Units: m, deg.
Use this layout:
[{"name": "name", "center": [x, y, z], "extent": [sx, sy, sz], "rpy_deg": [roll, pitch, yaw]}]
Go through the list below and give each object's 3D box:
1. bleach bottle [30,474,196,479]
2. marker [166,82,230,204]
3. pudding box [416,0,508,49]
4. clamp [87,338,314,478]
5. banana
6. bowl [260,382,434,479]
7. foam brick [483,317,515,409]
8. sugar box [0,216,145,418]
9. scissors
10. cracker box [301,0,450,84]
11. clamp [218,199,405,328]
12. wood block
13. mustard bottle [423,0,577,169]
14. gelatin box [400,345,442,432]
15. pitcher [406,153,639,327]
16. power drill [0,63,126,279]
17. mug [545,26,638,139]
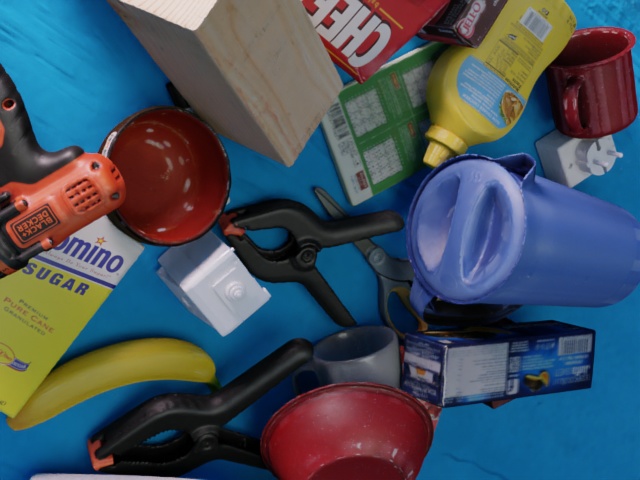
[{"name": "bleach bottle", "center": [-0.126, 0.257, 0.921], "extent": [0.250, 0.068, 0.102], "rpy_deg": [4, 100, -7]}, {"name": "marker", "center": [-0.104, -0.084, 0.906], "extent": [0.020, 0.020, 0.121], "rpy_deg": [-26, 116, -19]}, {"name": "pudding box", "center": [0.131, -0.228, 0.945], "extent": [0.039, 0.090, 0.113], "rpy_deg": [35, 86, -32]}, {"name": "clamp", "center": [-0.101, 0.178, 0.966], "extent": [0.209, 0.036, 0.164], "rpy_deg": [-15, 130, -15]}, {"name": "banana", "center": [-0.170, 0.120, 0.922], "extent": [0.197, 0.037, 0.070], "rpy_deg": [-5, 107, -26]}, {"name": "bowl", "center": [0.028, 0.201, 0.960], "extent": [0.162, 0.055, 0.162], "rpy_deg": [-4, 130, -4]}, {"name": "foam brick", "center": [0.178, 0.123, 1.095], "extent": [0.051, 0.053, 0.078], "rpy_deg": [-22, 114, -21]}, {"name": "sugar box", "center": [-0.233, 0.046, 0.863], "extent": [0.093, 0.048, 0.176], "rpy_deg": [39, 86, -30]}, {"name": "scissors", "center": [0.071, 0.010, 1.026], "extent": [0.096, 0.016, 0.201], "rpy_deg": [-32, 117, -14]}, {"name": "cracker box", "center": [0.048, -0.254, 0.857], "extent": [0.164, 0.072, 0.214], "rpy_deg": [35, 113, -30]}, {"name": "clamp", "center": [-0.006, 0.001, 0.966], "extent": [0.171, 0.039, 0.120], "rpy_deg": [27, 96, -30]}, {"name": "wood block", "center": [-0.065, -0.150, 0.805], "extent": [0.090, 0.091, 0.206], "rpy_deg": [-57, 154, -11]}, {"name": "mustard bottle", "center": [0.152, -0.148, 0.979], "extent": [0.096, 0.058, 0.191], "rpy_deg": [33, 87, -30]}, {"name": "gelatin box", "center": [0.091, 0.154, 1.072], "extent": [0.073, 0.030, 0.089], "rpy_deg": [16, 97, -30]}, {"name": "pitcher", "center": [0.200, 0.011, 1.016], "extent": [0.242, 0.149, 0.145], "rpy_deg": [10, 77, -44]}, {"name": "power drill", "center": [-0.262, -0.061, 0.782], "extent": [0.184, 0.057, 0.187], "rpy_deg": [-29, 106, 6]}, {"name": "mug", "center": [0.259, -0.145, 1.029], "extent": [0.117, 0.093, 0.081], "rpy_deg": [-54, 135, -47]}]
